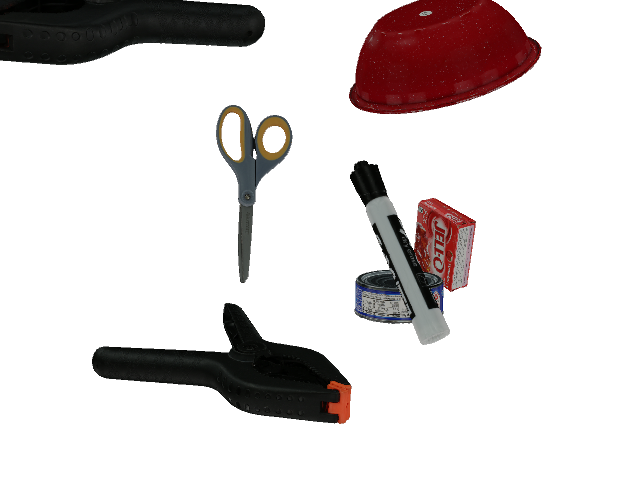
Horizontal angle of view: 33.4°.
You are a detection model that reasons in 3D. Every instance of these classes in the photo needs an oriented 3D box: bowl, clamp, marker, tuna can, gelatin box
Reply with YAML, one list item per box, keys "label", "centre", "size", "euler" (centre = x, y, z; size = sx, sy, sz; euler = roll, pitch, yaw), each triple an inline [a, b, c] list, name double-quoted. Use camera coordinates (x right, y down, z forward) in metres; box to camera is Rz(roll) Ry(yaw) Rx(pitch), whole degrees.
- label: "bowl"
  centre: [0.094, -0.161, 0.871]
  size: [0.162, 0.055, 0.162]
  euler: [-15, 25, 7]
- label: "clamp"
  centre: [-0.133, -0.141, 0.646]
  size: [0.171, 0.039, 0.120]
  euler: [-10, 31, -29]
- label: "clamp"
  centre: [-0.056, 0.099, 0.870]
  size: [0.210, 0.036, 0.164]
  euler: [12, 21, 30]
- label: "marker"
  centre: [0.046, 0.005, 0.645]
  size: [0.020, 0.121, 0.020]
  euler: [-19, -20, -7]
- label: "tuna can"
  centre: [0.075, 0.052, 1.023]
  size: [0.086, 0.034, 0.086]
  euler: [0, 11, 0]
- label: "gelatin box"
  centre: [0.144, 0.004, 1.256]
  size: [0.030, 0.089, 0.073]
  euler: [-15, 33, -31]

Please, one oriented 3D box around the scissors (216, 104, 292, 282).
- label: "scissors"
  centre: [-0.066, -0.059, 1.207]
  size: [0.096, 0.202, 0.016]
  euler: [-12, -8, -13]
